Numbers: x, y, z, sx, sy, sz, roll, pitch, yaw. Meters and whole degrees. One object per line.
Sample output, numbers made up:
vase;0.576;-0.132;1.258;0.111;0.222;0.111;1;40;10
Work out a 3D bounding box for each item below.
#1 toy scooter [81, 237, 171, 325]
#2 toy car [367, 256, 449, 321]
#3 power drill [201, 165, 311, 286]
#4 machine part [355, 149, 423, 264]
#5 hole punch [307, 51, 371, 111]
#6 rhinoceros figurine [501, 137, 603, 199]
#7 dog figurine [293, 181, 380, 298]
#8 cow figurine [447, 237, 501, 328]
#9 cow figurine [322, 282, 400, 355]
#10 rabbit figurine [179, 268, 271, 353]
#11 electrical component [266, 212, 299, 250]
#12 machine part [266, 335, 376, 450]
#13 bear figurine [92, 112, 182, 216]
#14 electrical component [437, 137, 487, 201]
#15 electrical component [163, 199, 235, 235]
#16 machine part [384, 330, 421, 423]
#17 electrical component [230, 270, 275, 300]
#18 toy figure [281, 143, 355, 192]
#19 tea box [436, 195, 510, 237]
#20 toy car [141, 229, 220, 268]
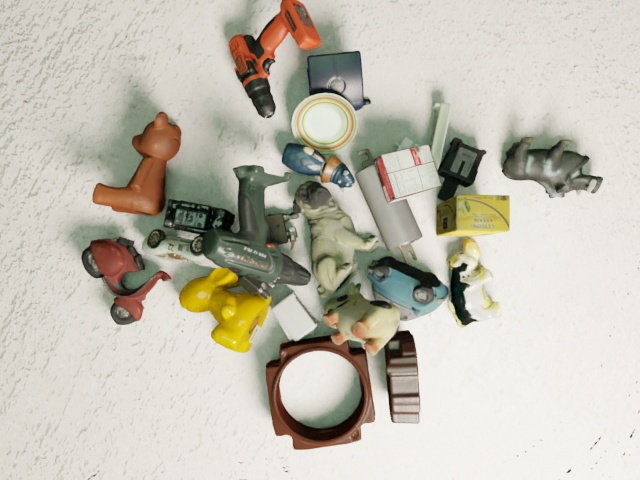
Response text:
toy scooter;-0.376;0.066;1.064;0.135;0.075;0.183;-27;91;0
toy car;0.160;0.104;1.044;0.162;0.109;0.102;22;108;11
power drill;-0.103;-0.026;0.993;0.232;0.086;0.207;11;85;-39
machine part;0.135;-0.068;1.060;0.079;0.079;0.243;-24;87;0
hole punch;0.031;-0.312;1.066;0.142;0.092;0.115;-7;92;-3
rhinoceros figurine;0.460;-0.139;1.059;0.190;0.073;0.112;12;87;2
dog figurine;-0.001;-0.004;1.056;0.191;0.121;0.172;38;79;13
cow figurine;0.290;0.084;1.060;0.098;0.068;0.167;-17;87;6
cow figurine;0.073;0.139;1.005;0.127;0.195;0.085;-29;105;-30
rabbit figurine;-0.192;0.119;1.043;0.173;0.121;0.162;21;85;18
electrical component;-0.090;-0.014;1.077;0.102;0.045;0.078;-6;89;0
machine part;0.001;0.293;1.046;0.202;0.087;0.201;-8;88;-1
bear figurine;-0.348;-0.149;1.050;0.132;0.120;0.195;7;87;5
electrical component;0.273;-0.136;1.075;0.075;0.048;0.119;28;87;2
electrical component;-0.233;-0.039;1.035;0.115;0.134;0.058;9;88;3
machine part;0.151;0.254;1.006;0.056;0.179;0.179;-4;88;4
electrical component;-0.127;0.070;1.013;0.094;0.063;0.021;40;119;-13
toy figure;0.000;-0.148;1.071;0.154;0.064;0.058;22;79;2
tea box;0.283;-0.043;1.011;0.098;0.169;0.068;1;87;2
toy car;-0.254;0.019;1.029;0.202;0.073;0.056;7;79;31
